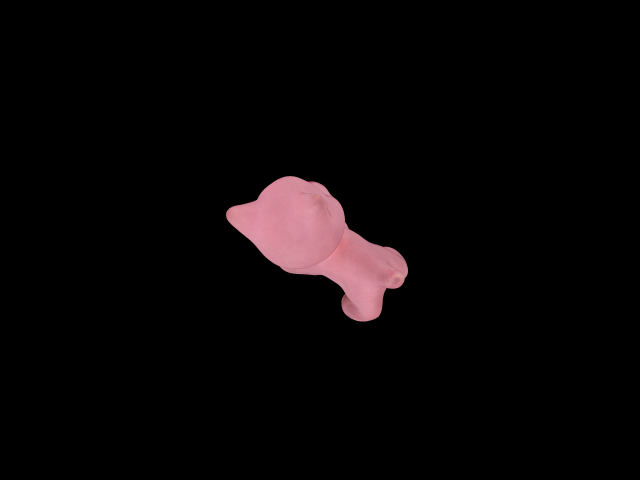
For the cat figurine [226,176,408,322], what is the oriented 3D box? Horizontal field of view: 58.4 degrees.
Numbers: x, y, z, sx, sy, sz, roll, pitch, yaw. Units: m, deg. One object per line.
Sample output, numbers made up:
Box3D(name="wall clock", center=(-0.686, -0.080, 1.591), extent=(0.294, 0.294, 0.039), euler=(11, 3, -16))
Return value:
Box3D(name="cat figurine", center=(0.004, 0.001, 0.400), extent=(0.127, 0.118, 0.067), euler=(31, 83, 5))
